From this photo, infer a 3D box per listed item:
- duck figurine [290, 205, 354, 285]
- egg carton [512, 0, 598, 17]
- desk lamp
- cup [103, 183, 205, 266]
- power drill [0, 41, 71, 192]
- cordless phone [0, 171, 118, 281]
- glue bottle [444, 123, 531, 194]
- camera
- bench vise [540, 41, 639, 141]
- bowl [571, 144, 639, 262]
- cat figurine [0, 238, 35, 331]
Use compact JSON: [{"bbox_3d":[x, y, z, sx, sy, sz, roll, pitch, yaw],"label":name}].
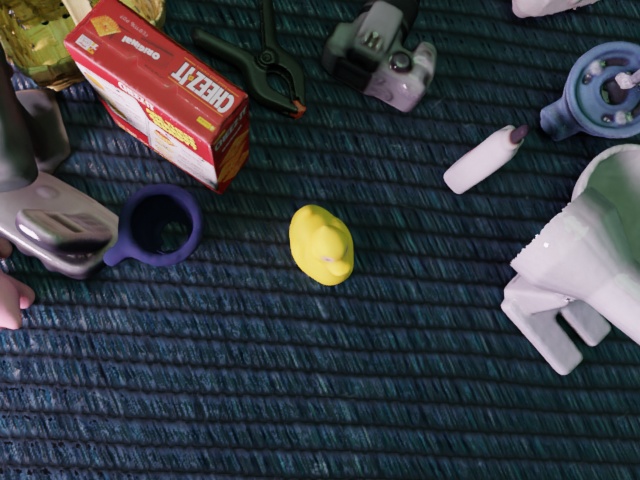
[{"bbox_3d":[0.006,0.002,0.689,0.077,0.086,0.104,-27,86,-11],"label":"duck figurine"},{"bbox_3d":[0.329,-0.370,0.796,0.150,0.069,0.107,-19,85,-10],"label":"egg carton"},{"bbox_3d":[0.300,0.054,0.658,0.118,0.213,0.203,-41,89,-11],"label":"desk lamp"},{"bbox_3d":[-0.187,-0.003,0.658,0.118,0.095,0.092,-36,88,-11],"label":"cup"},{"bbox_3d":[-0.339,-0.152,0.600,0.076,0.208,0.230,-18,85,-10],"label":"power drill"},{"bbox_3d":[-0.292,-0.025,0.600,0.147,0.185,0.094,30,79,-3],"label":"cordless phone"},{"bbox_3d":[0.209,-0.106,0.689,0.078,0.173,0.037,-43,89,-11],"label":"glue bottle"},{"bbox_3d":[0.092,-0.260,0.731,0.143,0.100,0.137,27,79,-3],"label":"camera"},{"bbox_3d":[0.400,-0.215,0.708,0.207,0.219,0.121,-42,89,-11],"label":"bench vise"},{"bbox_3d":[0.398,-0.037,0.756,0.167,0.074,0.167,1,82,-8],"label":"bowl"},{"bbox_3d":[-0.363,0.050,0.614,0.067,0.117,0.128,-31,87,-11],"label":"cat figurine"}]
